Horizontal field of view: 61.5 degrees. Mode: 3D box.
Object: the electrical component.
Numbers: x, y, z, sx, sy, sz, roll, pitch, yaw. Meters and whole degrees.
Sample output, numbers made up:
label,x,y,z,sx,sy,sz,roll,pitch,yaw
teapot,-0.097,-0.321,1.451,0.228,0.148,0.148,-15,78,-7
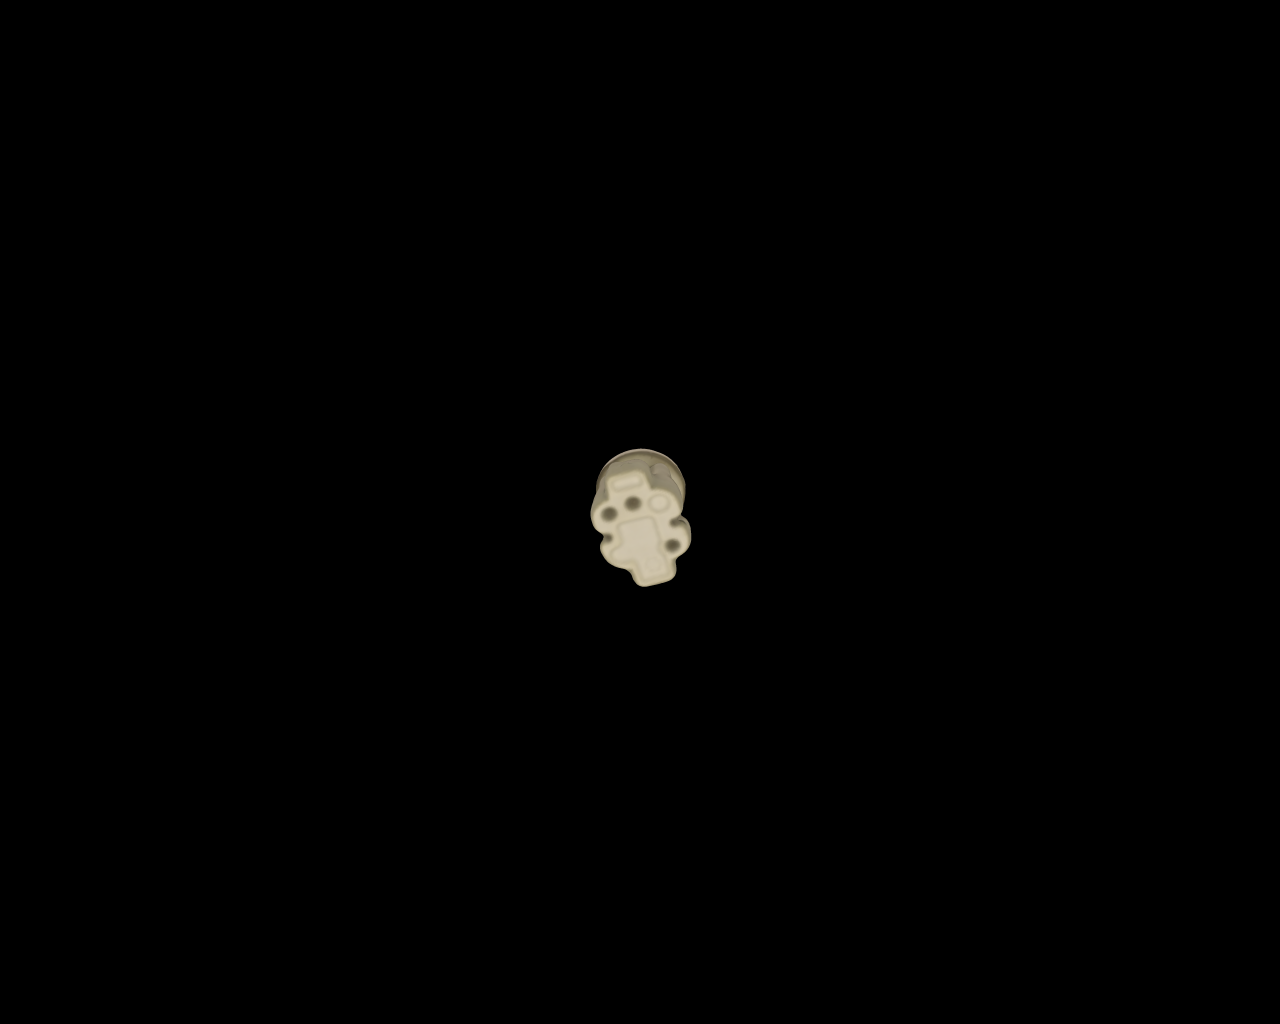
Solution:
label,x,y,z,sx,sy,sz,roll,pitch,yaw
electrical component,0.001,-0.003,0.650,0.058,0.078,0.057,-13,28,7
